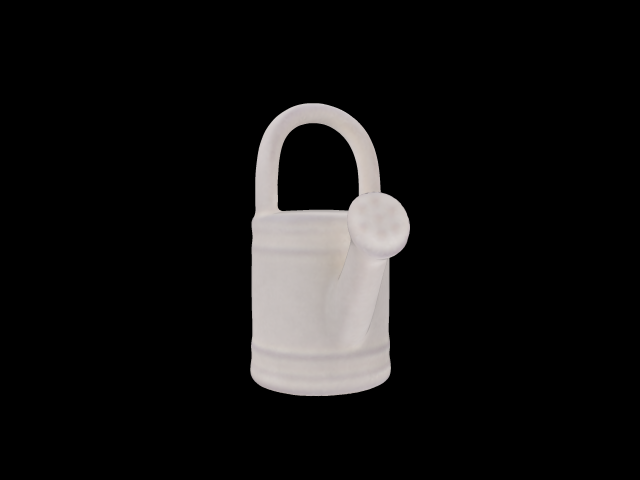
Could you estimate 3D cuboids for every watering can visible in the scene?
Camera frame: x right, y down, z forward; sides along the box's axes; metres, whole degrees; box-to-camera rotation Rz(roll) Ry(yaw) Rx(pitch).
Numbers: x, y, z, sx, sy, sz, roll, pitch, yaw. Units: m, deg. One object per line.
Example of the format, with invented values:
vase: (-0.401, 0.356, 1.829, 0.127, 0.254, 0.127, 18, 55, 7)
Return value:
watering can: (0.006, 0.001, 0.401, 0.101, 0.194, 0.172, -3, 4, -44)
